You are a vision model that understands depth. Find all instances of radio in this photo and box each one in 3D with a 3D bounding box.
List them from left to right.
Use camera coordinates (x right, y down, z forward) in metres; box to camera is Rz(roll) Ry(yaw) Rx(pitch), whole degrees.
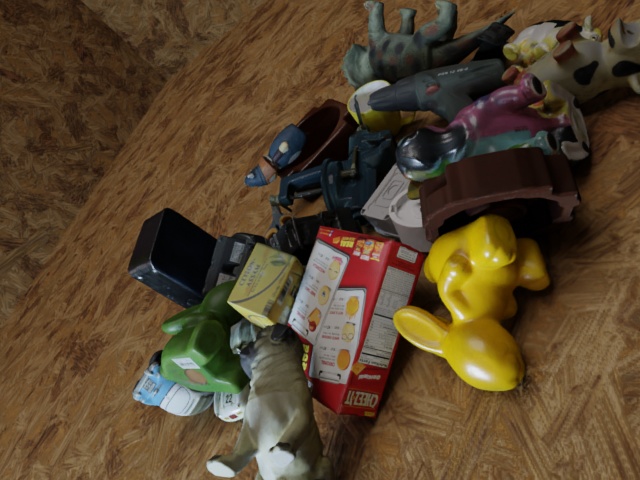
[{"bbox_3d":[-0.231,0.056,0.996,0.073,0.229,0.131,-25,42,36],"label":"radio"}]

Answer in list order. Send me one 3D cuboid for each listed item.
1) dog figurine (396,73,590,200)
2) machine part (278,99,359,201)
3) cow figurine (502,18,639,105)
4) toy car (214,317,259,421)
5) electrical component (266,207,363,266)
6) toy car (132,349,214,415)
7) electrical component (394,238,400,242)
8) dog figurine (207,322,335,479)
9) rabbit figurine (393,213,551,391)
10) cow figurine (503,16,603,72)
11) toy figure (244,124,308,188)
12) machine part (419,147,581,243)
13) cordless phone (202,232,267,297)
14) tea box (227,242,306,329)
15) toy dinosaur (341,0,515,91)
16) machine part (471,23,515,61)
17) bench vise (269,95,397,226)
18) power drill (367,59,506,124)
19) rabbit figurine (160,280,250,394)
[{"bbox_3d":[0.207,-0.119,0.696,0.219,0.191,0.108,-17,79,45],"label":"dog figurine"},{"bbox_3d":[0.000,-0.189,1.124,0.201,0.087,0.201,-46,30,1],"label":"machine part"},{"bbox_3d":[0.345,-0.214,0.697,0.195,0.127,0.085,-33,30,50],"label":"cow figurine"},{"bbox_3d":[-0.120,0.191,0.864,0.073,0.056,0.202,-29,35,29],"label":"toy car"},{"bbox_3d":[-0.002,-0.003,0.844,0.115,0.134,0.058,-36,68,60],"label":"electrical component"},{"bbox_3d":[-0.219,0.234,0.884,0.103,0.161,0.109,39,104,21],"label":"toy car"},{"bbox_3d":[0.072,0.041,0.800,0.119,0.047,0.075,-10,47,47],"label":"electrical component"},{"bbox_3d":[-0.034,0.212,0.636,0.121,0.172,0.191,-9,32,14],"label":"dog figurine"},{"bbox_3d":[0.163,0.077,0.583,0.162,0.121,0.173,-19,59,31],"label":"rabbit figurine"},{"bbox_3d":[0.363,-0.288,0.797,0.098,0.068,0.167,-45,30,-7],"label":"cow figurine"},{"bbox_3d":[-0.088,-0.159,1.062,0.058,0.064,0.154,43,97,22],"label":"toy figure"},{"bbox_3d":[0.197,-0.043,0.604,0.179,0.179,0.056,-21,65,38],"label":"machine part"},{"bbox_3d":[-0.137,0.064,0.980,0.184,0.089,0.146,66,-142,-81],"label":"cordless phone"},{"bbox_3d":[-0.061,0.084,0.790,0.068,0.169,0.098,20,71,19],"label":"tea box"},{"bbox_3d":[0.180,-0.360,1.052,0.405,0.131,0.192,32,121,51],"label":"toy dinosaur"},{"bbox_3d":[0.286,-0.320,0.901,0.084,0.039,0.139,-38,-6,7],"label":"machine part"},{"bbox_3d":[0.022,-0.113,0.955,0.241,0.128,0.223,-12,61,21],"label":"bench vise"},{"bbox_3d":[0.192,-0.202,0.862,0.232,0.085,0.207,-13,39,14],"label":"power drill"},{"bbox_3d":[-0.162,0.141,0.824,0.159,0.121,0.170,-21,32,38],"label":"rabbit figurine"}]
